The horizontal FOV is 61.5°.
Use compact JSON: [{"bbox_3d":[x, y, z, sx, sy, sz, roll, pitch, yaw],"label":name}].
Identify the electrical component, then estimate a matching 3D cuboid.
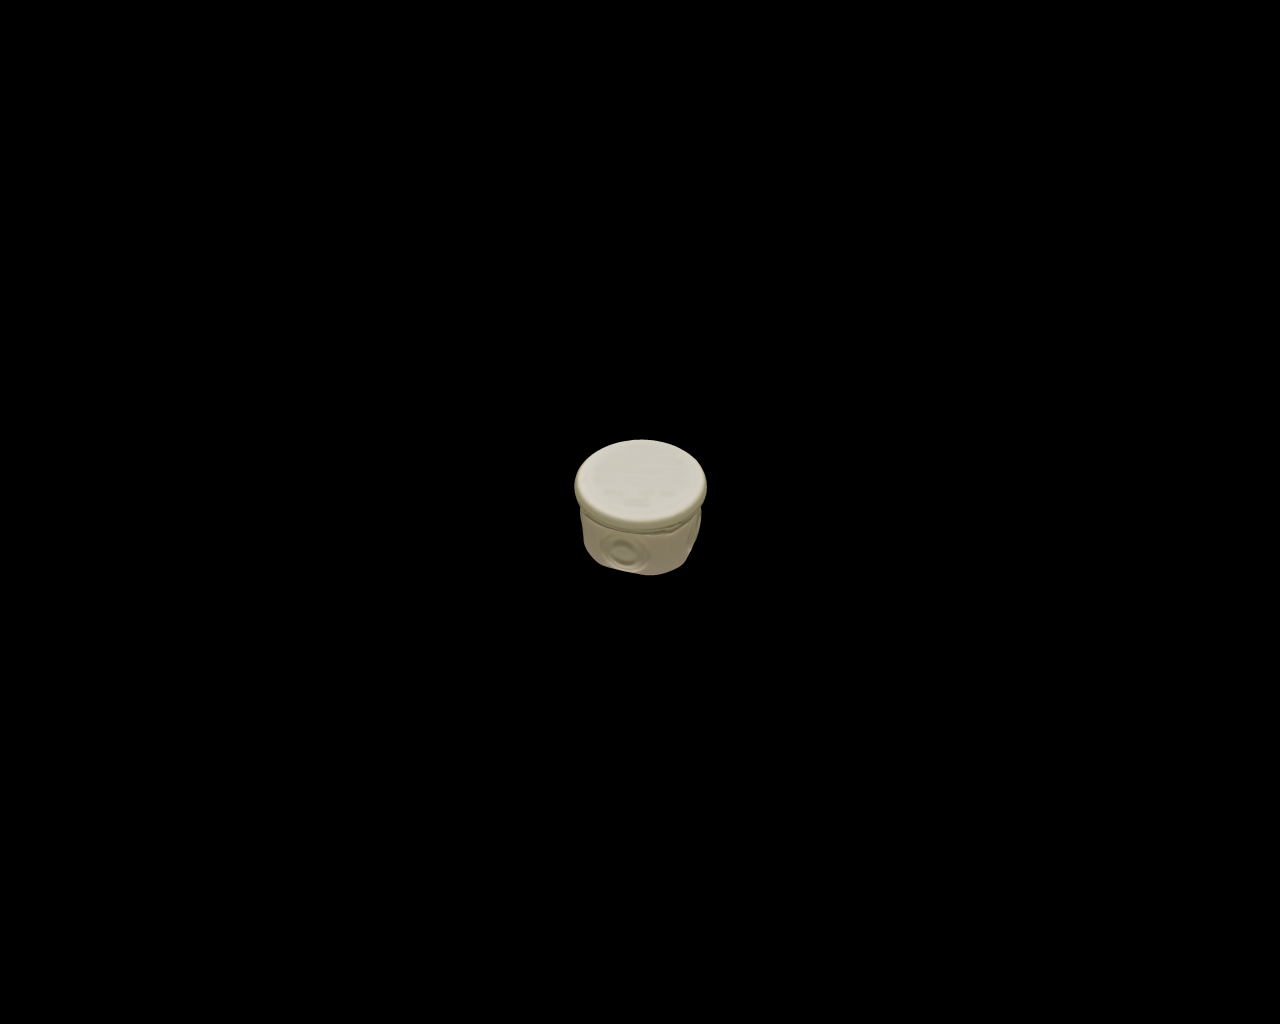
[{"bbox_3d":[0.001,-0.003,0.650,0.080,0.050,0.080,0,42,0],"label":"electrical component"}]
